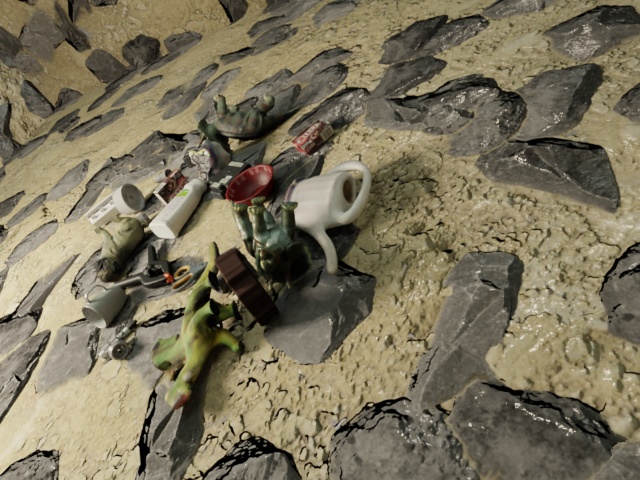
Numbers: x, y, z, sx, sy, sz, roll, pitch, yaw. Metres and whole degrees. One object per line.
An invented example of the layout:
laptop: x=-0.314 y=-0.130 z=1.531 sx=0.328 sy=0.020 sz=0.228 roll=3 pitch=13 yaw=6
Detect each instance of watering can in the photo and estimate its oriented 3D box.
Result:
watering can: x=0.004 y=-0.062 z=1.231 sx=0.223 sy=0.355 sz=0.102 roll=-6 pitch=-43 yaw=34

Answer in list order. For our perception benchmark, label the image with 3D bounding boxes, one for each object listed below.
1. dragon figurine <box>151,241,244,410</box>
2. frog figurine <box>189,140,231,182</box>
dragon figurine: x=-0.300 y=0.196 z=1.167 sx=0.241 sy=0.419 sz=0.120 roll=-35 pitch=-53 yaw=12
frog figurine: x=-0.341 y=-0.275 z=1.723 sx=0.138 sy=0.120 sz=0.161 roll=43 pitch=34 yaw=11
